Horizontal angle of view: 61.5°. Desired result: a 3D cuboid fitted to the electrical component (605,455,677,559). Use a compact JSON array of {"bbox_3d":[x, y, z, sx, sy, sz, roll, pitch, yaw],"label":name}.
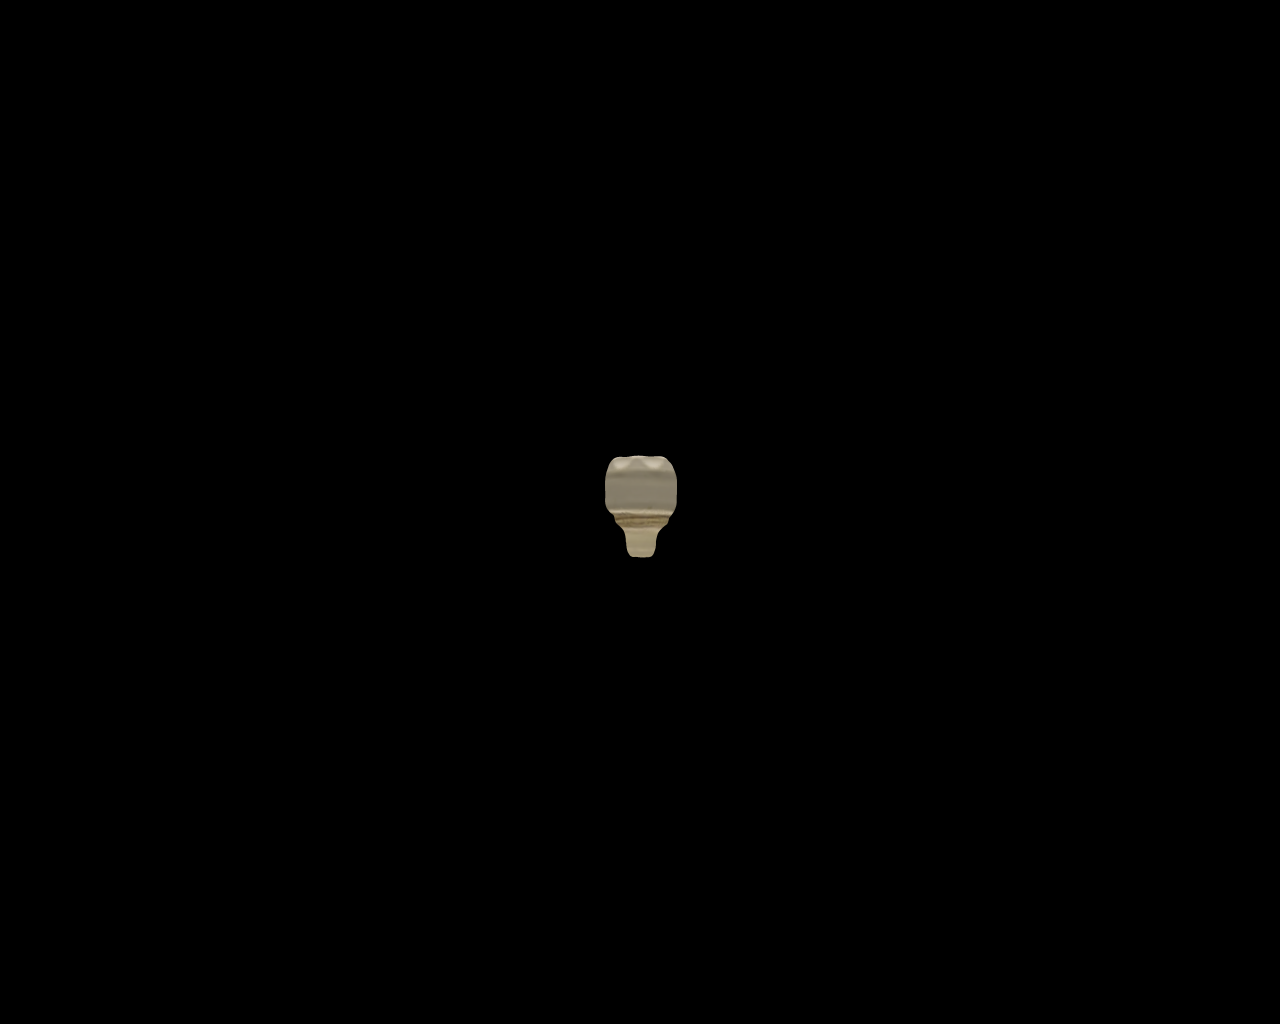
[{"bbox_3d":[0.001,-0.003,0.650,0.043,0.062,0.043,0,-3,0],"label":"electrical component"}]
